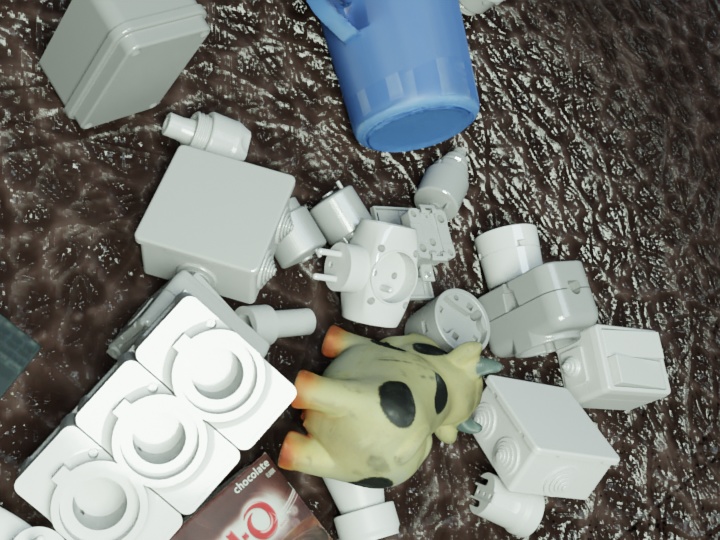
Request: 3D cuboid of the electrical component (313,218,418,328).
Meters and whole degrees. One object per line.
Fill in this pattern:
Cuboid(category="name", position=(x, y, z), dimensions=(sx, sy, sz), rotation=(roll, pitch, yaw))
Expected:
Cuboid(category="electrical component", position=(0.000, 0.000, 0.812), dimensions=(0.079, 0.044, 0.077), rotation=(8, 95, -34))

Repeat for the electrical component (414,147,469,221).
Cuboid(category="electrical component", position=(0.075, -0.077, 0.937), dimensions=(0.040, 0.040, 0.078), rotation=(38, 51, -15))

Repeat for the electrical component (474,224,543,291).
Cuboid(category="electrical component", position=(0.132, -0.009, 0.936), dimensions=(0.055, 0.055, 0.047), rotation=(-1, 72, -36))

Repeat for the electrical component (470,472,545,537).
Cuboid(category="electrical component", position=(0.114, 0.182, 0.840), dimensions=(0.046, 0.040, 0.040), rotation=(26, 55, -18))

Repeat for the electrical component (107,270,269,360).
Cuboid(category="electrical component", position=(-0.108, 0.054, 0.726), dimensions=(0.096, 0.062, 0.061), rotation=(43, 50, -11))

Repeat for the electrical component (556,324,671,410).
Cuboid(category="electrical component", position=(0.221, 0.085, 0.949), dimensions=(0.096, 0.061, 0.061), rotation=(7, 64, -33))

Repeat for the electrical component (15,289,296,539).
Cuboid(category="electrical component", position=(-0.122, 0.097, 0.648), dimensions=(0.089, 0.062, 0.150), rotation=(43, 83, -11))

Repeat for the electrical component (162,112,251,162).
Cuboid(category="electrical component", position=(-0.117, -0.099, 0.807), dimensions=(0.062, 0.043, 0.043), rotation=(20, 58, -26))

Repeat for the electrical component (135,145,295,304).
Cuboid(category="electrical component", position=(-0.101, -0.031, 0.761), dimensions=(0.100, 0.048, 0.099), rotation=(16, 56, 4))

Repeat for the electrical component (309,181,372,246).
Cuboid(category="electrical component", position=(-0.007, -0.031, 0.854), dimensions=(0.040, 0.040, 0.078), rotation=(-34, 92, -41))

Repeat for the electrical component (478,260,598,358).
Cuboid(category="electrical component", position=(0.148, 0.037, 0.897), dimensions=(0.054, 0.095, 0.059), rotation=(-3, 70, -37))

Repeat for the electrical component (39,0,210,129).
Cuboid(category="electrical component", position=(-0.165, -0.156, 0.753), dimensions=(0.078, 0.113, 0.057), rotation=(-28, 83, -41))

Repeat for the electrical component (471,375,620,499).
Cuboid(category="electrical component", position=(0.142, 0.134, 0.854), dimensions=(0.100, 0.048, 0.099), rotation=(13, 28, -31))

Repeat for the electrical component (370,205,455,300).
Cuboid(category="electrical component", position=(0.041, -0.019, 0.869), dimensions=(0.042, 0.064, 0.081), rotation=(0, 68, -37))

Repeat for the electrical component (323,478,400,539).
Cuboid(category="electrical component", position=(0.001, 0.164, 0.762), dimensions=(0.045, 0.045, 0.055), rotation=(-5, 72, -37))

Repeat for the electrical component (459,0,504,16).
Cuboid(category="electrical component", position=(0.108, -0.266, 1.037), dimensions=(0.048, 0.062, 0.048), rotation=(16, 61, -30))

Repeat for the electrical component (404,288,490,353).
Cuboid(category="electrical component", position=(0.069, 0.049, 0.866), dimensions=(0.055, 0.047, 0.055), rotation=(16, 60, -29))

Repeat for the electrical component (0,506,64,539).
Cuboid(category="electrical component", position=(-0.188, 0.168, 0.602), dimensions=(0.077, 0.079, 0.044), rotation=(47, 42, -8))

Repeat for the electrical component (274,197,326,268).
Cuboid(category="electrical component", position=(-0.058, -0.038, 0.821), dimensions=(0.040, 0.040, 0.078), rotation=(-29, 87, -41))
